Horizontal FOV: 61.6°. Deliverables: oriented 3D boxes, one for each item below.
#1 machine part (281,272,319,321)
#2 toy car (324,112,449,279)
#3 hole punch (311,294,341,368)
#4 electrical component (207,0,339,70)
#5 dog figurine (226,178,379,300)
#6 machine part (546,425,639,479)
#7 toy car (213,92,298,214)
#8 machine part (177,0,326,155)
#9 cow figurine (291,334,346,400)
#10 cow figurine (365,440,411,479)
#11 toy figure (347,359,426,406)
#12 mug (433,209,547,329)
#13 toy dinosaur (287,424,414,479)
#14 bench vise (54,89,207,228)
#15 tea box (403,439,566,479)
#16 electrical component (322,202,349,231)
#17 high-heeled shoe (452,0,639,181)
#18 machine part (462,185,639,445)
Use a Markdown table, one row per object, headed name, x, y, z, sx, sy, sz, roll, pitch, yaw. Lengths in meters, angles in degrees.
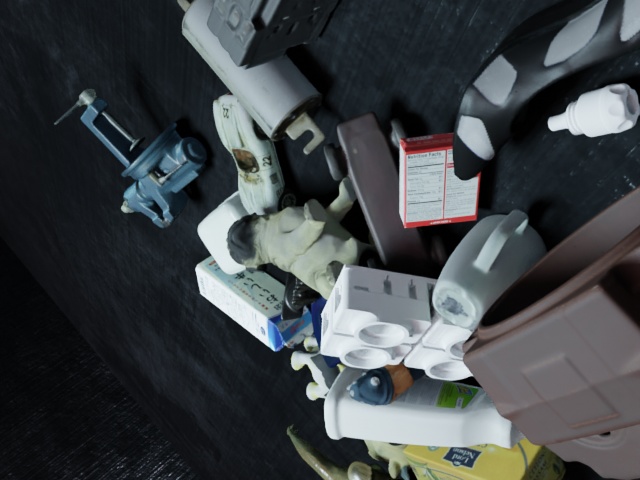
| name | x | y | z | sx | sy | sz | roll | pitch | yaw |
| --- | --- | --- | --- | --- | --- | --- | --- | --- | --- |
| machine part | -0.032 | 0.078 | 0.793 | 0.039 | 0.084 | 0.139 | 16 | 165 | -11 |
| toy car | 0.072 | -0.037 | 0.576 | 0.053 | 0.089 | 0.202 | -85 | -27 | -71 |
| hole punch | 0.034 | 0.106 | 0.746 | 0.116 | 0.092 | 0.142 | 52 | 150 | 10 |
| electrical component | -0.041 | -0.225 | 0.516 | 0.058 | 0.115 | 0.134 | 55 | 147 | 5 |
| dog figurine | -0.020 | 0.027 | 0.678 | 0.191 | 0.121 | 0.172 | -22 | 89 | 43 |
| machine part | 0.267 | 0.157 | 0.536 | 0.180 | 0.056 | 0.179 | 32 | 142 | 29 |
| toy car | -0.087 | -0.103 | 0.732 | 0.074 | 0.056 | 0.201 | 15 | 130 | 43 |
| machine part | -0.078 | -0.201 | 0.617 | 0.243 | 0.079 | 0.079 | 50 | 146 | 6 |
| cow figurine | 0.028 | 0.240 | 0.891 | 0.098 | 0.068 | 0.167 | -7 | 115 | 46 |
| cow figurine | 0.113 | 0.271 | 0.801 | 0.127 | 0.085 | 0.194 | 38 | 140 | 26 |
| toy figure | 0.098 | 0.151 | 0.645 | 0.058 | 0.154 | 0.064 | 40 | 143 | 24 |
| mug | 0.159 | 0.028 | 0.506 | 0.081 | 0.107 | 0.109 | 38 | 145 | 19 |
| toy dinosaur | 0.100 | 0.418 | 0.855 | 0.472 | 0.105 | 0.198 | 27 | 172 | 31 |
| bench vise | -0.304 | -0.140 | 0.888 | 0.240 | 0.129 | 0.224 | 46 | 142 | -20 |
| tea box | 0.204 | 0.279 | 0.682 | 0.170 | 0.098 | 0.068 | -5 | 117 | 50 |
| electrical component | -0.002 | -0.004 | 0.727 | 0.102 | 0.045 | 0.078 | 52 | 147 | 2 |
| high-heeled shoe | 0.189 | -0.114 | 0.372 | 0.145 | 0.086 | 0.248 | 32 | 141 | 19 |
| machine part | 0.207 | 0.036 | 0.370 | 0.087 | 0.201 | 0.201 | 51 | 147 | 11 |
